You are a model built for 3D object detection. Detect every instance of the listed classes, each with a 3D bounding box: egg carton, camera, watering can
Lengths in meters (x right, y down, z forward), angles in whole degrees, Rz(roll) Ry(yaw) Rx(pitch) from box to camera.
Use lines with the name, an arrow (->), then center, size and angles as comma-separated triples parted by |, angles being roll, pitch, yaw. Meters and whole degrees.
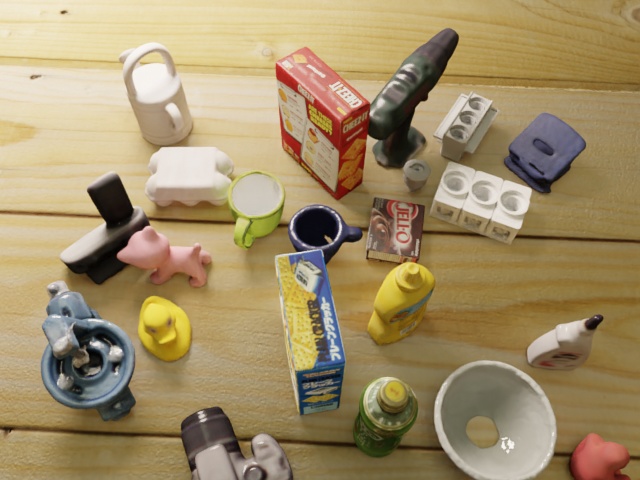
egg carton -> -0.227, -0.110, 1.005 | 0.150, 0.069, 0.107 | -2, 60, -2
camera -> -0.123, 0.288, 0.762 | 0.143, 0.101, 0.136 | -21, 63, -13
watering can -> -0.301, -0.272, 1.025 | 0.172, 0.194, 0.101 | 27, 63, 14

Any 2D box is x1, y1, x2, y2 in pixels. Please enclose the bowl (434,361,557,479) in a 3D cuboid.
bowl -> 0.236, 0.260, 0.800 | 0.167, 0.075, 0.167 | 1, 60, -1

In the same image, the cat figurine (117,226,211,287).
cat figurine -> -0.244, 0.021, 0.903 | 0.128, 0.118, 0.067 | 1, 60, -1

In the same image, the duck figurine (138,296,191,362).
duck figurine -> -0.241, 0.124, 0.862 | 0.077, 0.086, 0.104 | -25, 64, -14

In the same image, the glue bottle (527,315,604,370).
glue bottle -> 0.358, 0.142, 0.813 | 0.078, 0.173, 0.037 | 2, 60, 0

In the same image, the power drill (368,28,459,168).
power drill -> 0.154, -0.233, 1.003 | 0.075, 0.208, 0.230 | 34, 65, 17

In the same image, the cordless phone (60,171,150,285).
cordless phone -> -0.347, -0.027, 0.889 | 0.094, 0.185, 0.148 | 41, 67, 20

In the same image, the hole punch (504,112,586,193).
hole punch -> 0.404, -0.157, 1.033 | 0.101, 0.091, 0.108 | -37, 67, -20

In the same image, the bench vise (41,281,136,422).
bench vise -> -0.342, 0.139, 0.775 | 0.207, 0.220, 0.122 | 36, 66, 18

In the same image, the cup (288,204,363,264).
cup -> 0.009, 0.003, 0.931 | 0.117, 0.095, 0.091 | 3, 60, 1

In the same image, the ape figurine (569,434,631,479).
ape figurine -> 0.384, 0.299, 0.771 | 0.076, 0.092, 0.077 | -6, 60, -4
